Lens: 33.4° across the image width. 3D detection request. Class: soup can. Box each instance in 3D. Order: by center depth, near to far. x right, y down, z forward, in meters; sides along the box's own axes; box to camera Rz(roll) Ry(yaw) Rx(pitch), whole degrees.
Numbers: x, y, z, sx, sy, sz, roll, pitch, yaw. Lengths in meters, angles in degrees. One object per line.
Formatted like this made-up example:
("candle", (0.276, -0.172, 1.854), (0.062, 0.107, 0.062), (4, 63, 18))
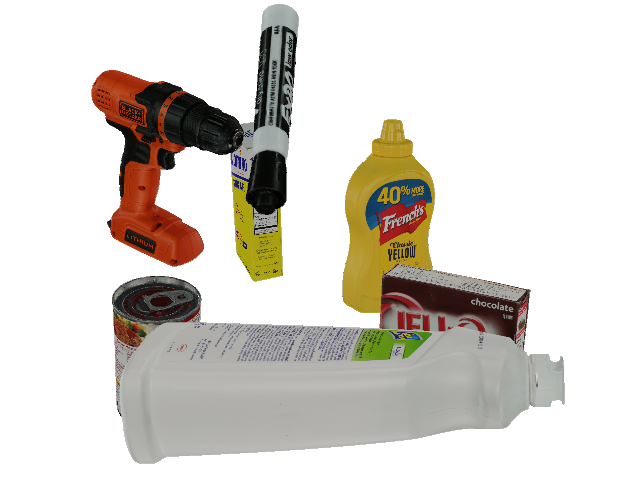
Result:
("soup can", (-0.128, 0.088, 0.839), (0.068, 0.102, 0.068), (3, 28, -2))

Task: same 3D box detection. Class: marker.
("marker", (-0.023, -0.064, 0.516), (0.020, 0.121, 0.020), (2, -33, 1))

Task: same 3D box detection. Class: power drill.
("power drill", (-0.157, -0.071, 1.102), (0.185, 0.188, 0.057), (24, 35, 29))

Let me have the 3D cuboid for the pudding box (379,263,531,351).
("pudding box", (0.102, 0.073, 0.830), (0.114, 0.090, 0.039), (10, 22, 22))

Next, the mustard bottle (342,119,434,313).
("mustard bottle", (0.071, -0.026, 1.079), (0.096, 0.192, 0.058), (-8, 17, -27))

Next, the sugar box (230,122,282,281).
("sugar box", (-0.080, -0.048, 1.316), (0.048, 0.176, 0.093), (-11, 26, -15))

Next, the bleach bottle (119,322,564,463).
("bleach bottle", (0.017, 0.087, 0.634), (0.251, 0.068, 0.102), (-2, 18, 10))
